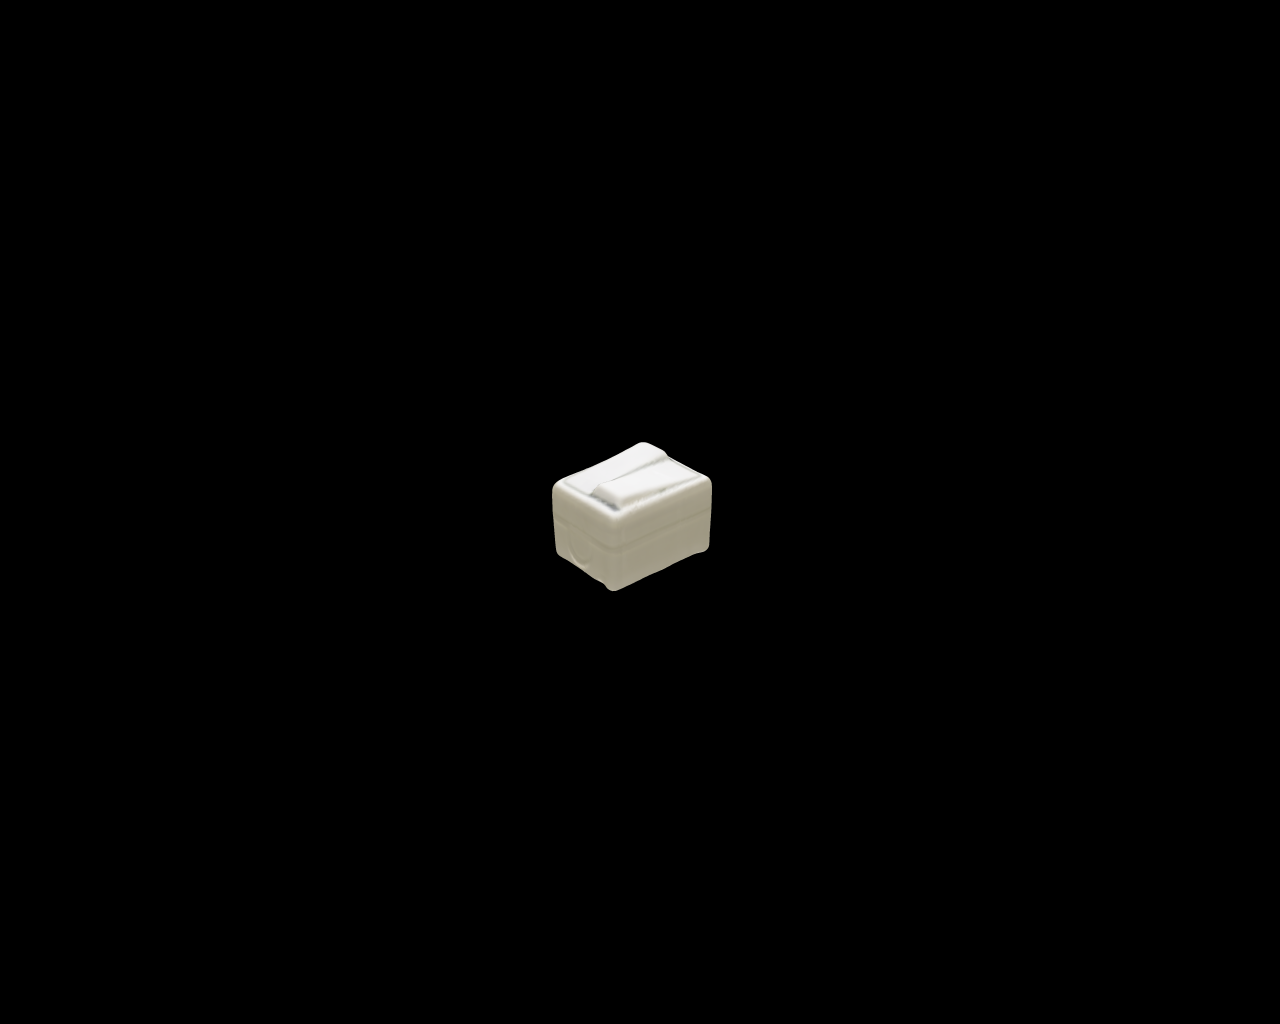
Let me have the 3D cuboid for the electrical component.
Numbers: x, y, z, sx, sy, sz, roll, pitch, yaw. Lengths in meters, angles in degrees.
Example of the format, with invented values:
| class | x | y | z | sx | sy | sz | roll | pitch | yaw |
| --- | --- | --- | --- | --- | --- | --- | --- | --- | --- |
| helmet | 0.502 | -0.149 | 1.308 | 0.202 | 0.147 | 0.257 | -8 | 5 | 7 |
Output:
| class | x | y | z | sx | sy | sz | roll | pitch | yaw |
| --- | --- | --- | --- | --- | --- | --- | --- | --- | --- |
| electrical component | 0.001 | -0.003 | 0.650 | 0.096 | 0.061 | 0.062 | -22 | 37 | -33 |
